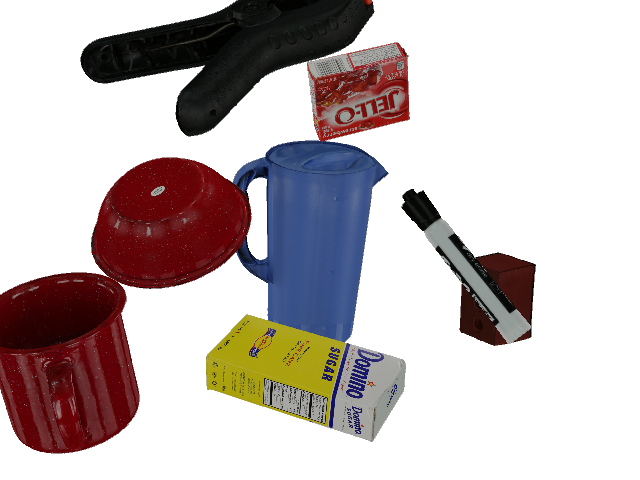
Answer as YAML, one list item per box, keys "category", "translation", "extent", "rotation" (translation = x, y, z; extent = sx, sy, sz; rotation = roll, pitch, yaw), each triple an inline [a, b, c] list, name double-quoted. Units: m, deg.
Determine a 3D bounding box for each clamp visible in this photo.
- category: "clamp"
  translation: [-0.035, -0.107, 0.583]
  extent: [0.171, 0.039, 0.120]
  rotation: [-25, 42, -17]

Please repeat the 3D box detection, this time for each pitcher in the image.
- category: "pitcher"
  translation: [-0.017, 0.006, 1.306]
  extent: [0.149, 0.243, 0.144]
  rotation: [16, 24, 28]

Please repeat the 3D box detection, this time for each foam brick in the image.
- category: "foam brick"
  translation: [0.173, 0.057, 1.047]
  extent: [0.051, 0.078, 0.053]
  rotation: [-11, 19, -34]

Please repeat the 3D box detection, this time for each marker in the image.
- category: "marker"
  translation: [0.094, 0.015, 0.704]
  extent: [0.020, 0.121, 0.020]
  rotation: [-36, -11, -8]

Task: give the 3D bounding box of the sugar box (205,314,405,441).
- category: "sugar box"
  translation: [-0.014, 0.130, 1.036]
  extent: [0.176, 0.048, 0.093]
  rotation: [12, 29, 19]

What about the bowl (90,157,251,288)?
- category: "bowl"
  translation: [-0.151, -0.030, 1.029]
  extent: [0.162, 0.162, 0.055]
  rotation: [0, -44, 13]

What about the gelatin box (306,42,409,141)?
- category: "gelatin box"
  translation: [0.036, -0.134, 0.970]
  extent: [0.089, 0.073, 0.030]
  rotation: [-14, 46, -6]

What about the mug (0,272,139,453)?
- category: "mug"
  translation: [-0.156, 0.083, 0.656]
  extent: [0.093, 0.081, 0.117]
  rotation: [-14, 28, -12]
